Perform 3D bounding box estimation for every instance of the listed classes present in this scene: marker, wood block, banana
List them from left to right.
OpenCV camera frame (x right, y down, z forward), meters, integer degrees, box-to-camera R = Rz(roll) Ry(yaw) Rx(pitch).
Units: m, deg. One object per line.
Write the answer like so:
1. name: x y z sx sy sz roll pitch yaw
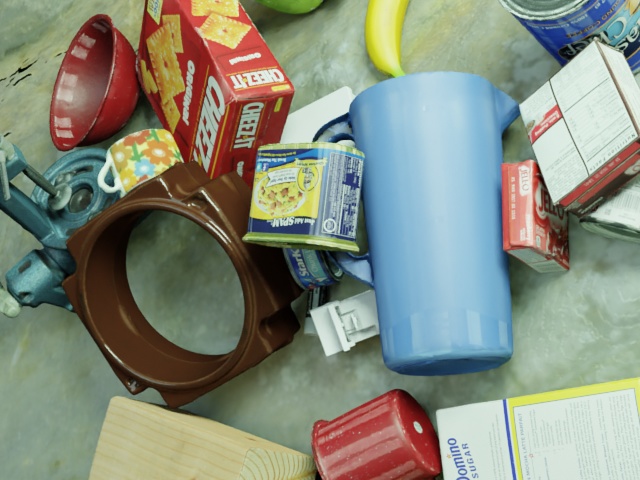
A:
1. wood block: -0.112 0.213 0.982 0.207 0.090 0.090 8 81 46
2. marker: 0.000 0.031 1.025 0.020 0.020 0.121 -2 75 33
3. banana: 0.085 -0.243 1.039 0.070 0.037 0.198 14 86 19

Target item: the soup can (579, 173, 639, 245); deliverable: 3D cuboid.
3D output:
1. soup can: 0.252 -0.052 0.849 0.069 0.068 0.102 15 85 36

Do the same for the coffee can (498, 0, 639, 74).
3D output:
1. coffee can: 0.214 -0.200 0.872 0.103 0.140 0.103 -10 71 31

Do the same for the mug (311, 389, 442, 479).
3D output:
1. mug: 0.057 0.189 0.907 0.082 0.093 0.117 -30 92 18

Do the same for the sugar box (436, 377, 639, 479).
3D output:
1. sugar box: 0.183 0.168 0.846 0.177 0.048 0.093 -15 72 33

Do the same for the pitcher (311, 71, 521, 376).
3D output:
1. pitcher: 0.088 -0.010 0.911 0.149 0.144 0.243 -23 66 51

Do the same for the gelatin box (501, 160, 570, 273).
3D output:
1. gelatin box: 0.178 -0.018 0.875 0.030 0.089 0.073 -7 73 30

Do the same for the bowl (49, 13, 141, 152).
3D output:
1. bowl: -0.248 -0.171 1.211 0.162 0.055 0.162 -26 56 47

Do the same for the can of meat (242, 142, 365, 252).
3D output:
1. can of meat: -0.013 -0.035 0.892 0.102 0.057 0.084 3 85 42

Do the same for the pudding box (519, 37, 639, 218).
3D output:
1. pudding box: 0.209 -0.087 0.831 0.090 0.039 0.113 -42 44 34

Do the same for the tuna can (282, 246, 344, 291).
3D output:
1. tuna can: -0.006 0.001 0.975 0.034 0.086 0.086 -14 68 16

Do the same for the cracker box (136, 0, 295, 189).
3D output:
1. cracker box: -0.114 -0.159 1.074 0.214 0.072 0.164 60 149 31

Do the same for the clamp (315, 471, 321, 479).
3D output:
1. clamp: -0.007 0.304 0.939 0.165 0.036 0.210 -30 58 30
